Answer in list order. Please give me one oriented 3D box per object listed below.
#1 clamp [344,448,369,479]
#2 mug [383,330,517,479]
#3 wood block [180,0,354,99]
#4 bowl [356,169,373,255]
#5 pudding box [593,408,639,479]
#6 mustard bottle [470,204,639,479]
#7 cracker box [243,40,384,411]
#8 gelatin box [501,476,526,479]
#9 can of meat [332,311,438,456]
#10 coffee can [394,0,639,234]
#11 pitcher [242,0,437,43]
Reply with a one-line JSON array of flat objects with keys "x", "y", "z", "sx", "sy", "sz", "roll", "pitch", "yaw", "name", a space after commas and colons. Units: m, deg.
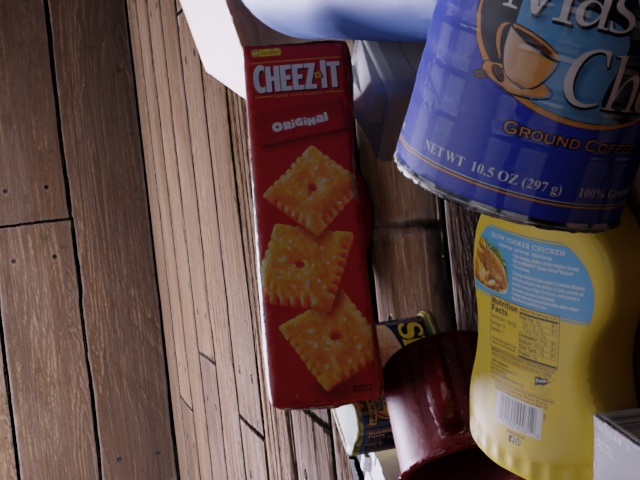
[{"x": 0.037, "y": 0.176, "z": 0.962, "sx": 0.165, "sy": 0.036, "sz": 0.210, "roll": 121, "pitch": 135, "yaw": -77, "name": "clamp"}, {"x": 0.081, "y": 0.104, "z": 0.659, "sx": 0.117, "sy": 0.093, "sz": 0.081, "roll": 55, "pitch": -160, "yaw": -53, "name": "mug"}, {"x": -0.053, "y": -0.207, "z": 0.743, "sx": 0.091, "sy": 0.090, "sz": 0.206, "roll": 40, "pitch": 156, "yaw": 45, "name": "wood block"}, {"x": 0.003, "y": -0.017, "z": 0.945, "sx": 0.162, "sy": 0.055, "sz": 0.162, "roll": 180, "pitch": 90, "yaw": -67, "name": "bowl"}, {"x": 0.165, "y": 0.135, "z": 0.474, "sx": 0.114, "sy": 0.039, "sz": 0.090, "roll": -140, "pitch": 45, "yaw": -68, "name": "pudding box"}, {"x": 0.120, "y": 0.027, "z": 0.546, "sx": 0.096, "sy": 0.058, "sz": 0.192, "roll": 20, "pitch": 117, "yaw": 53, "name": "mustard bottle"}, {"x": -0.005, "y": 0.001, "z": 0.688, "sx": 0.164, "sy": 0.072, "sz": 0.214, "roll": 92, "pitch": 174, "yaw": -80, "name": "cracker box"}, {"x": 0.121, "y": 0.176, "z": 0.593, "sx": 0.030, "sy": 0.073, "sz": 0.089, "roll": 138, "pitch": 124, "yaw": -71, "name": "gelatin box"}, {"x": 0.052, "y": 0.107, "z": 0.797, "sx": 0.057, "sy": 0.083, "sz": 0.102, "roll": 98, "pitch": 160, "yaw": -46, "name": "can of meat"}, {"x": 0.097, "y": -0.087, "z": 0.441, "sx": 0.103, "sy": 0.102, "sz": 0.140, "roll": -125, "pitch": 44, "yaw": -60, "name": "coffee can"}, {"x": 0.035, "y": -0.169, "z": 0.588, "sx": 0.145, "sy": 0.149, "sz": 0.243, "roll": 47, "pitch": 172, "yaw": -27, "name": "pitcher"}]
